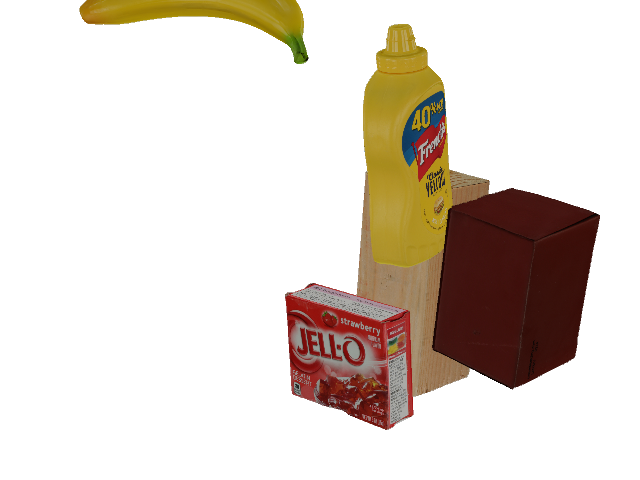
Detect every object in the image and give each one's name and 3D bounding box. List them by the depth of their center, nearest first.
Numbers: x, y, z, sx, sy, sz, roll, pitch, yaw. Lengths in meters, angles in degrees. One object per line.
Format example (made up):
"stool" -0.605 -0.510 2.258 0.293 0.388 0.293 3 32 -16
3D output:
"foam brick" 0.092 0.021 0.508 0.052 0.078 0.051 -17 31 -40
"gelatin box" 0.017 0.073 0.689 0.089 0.073 0.030 14 24 42
"banana" -0.094 -0.188 0.853 0.198 0.069 0.037 12 -41 16
"mustard bottle" 0.071 -0.081 0.877 0.058 0.191 0.096 10 28 33
"wood block" 0.098 0.036 1.059 0.090 0.206 0.090 -12 23 -43
